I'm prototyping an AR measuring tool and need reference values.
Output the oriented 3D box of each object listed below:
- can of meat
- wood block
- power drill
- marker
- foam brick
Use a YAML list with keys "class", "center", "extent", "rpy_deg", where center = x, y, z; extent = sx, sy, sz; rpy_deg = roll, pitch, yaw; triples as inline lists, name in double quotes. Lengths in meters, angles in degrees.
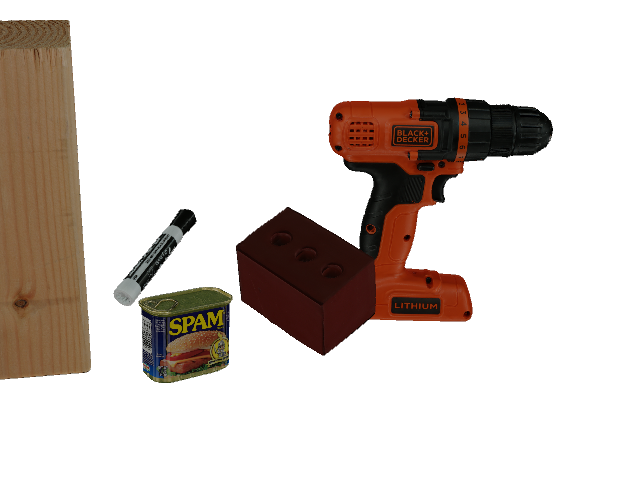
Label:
- class: "can of meat"
  center: [-0.149, 0.104, 1.183]
  extent: [0.101, 0.084, 0.058]
  rpy_deg: [-9, 19, -35]
- class: "wood block"
  center: [-0.194, -0.026, 0.662]
  extent: [0.090, 0.206, 0.090]
  rpy_deg: [-3, 22, -12]
- class: "power drill"
  center: [0.097, -0.027, 0.897]
  extent: [0.184, 0.188, 0.057]
  rpy_deg: [1, 17, -1]
- class: "marker"
  center: [-0.143, 0.012, 0.939]
  extent: [0.020, 0.020, 0.121]
  rpy_deg: [0, 38, 29]
- class: "foam brick"
  center: [-0.009, 0.026, 0.693]
  extent: [0.078, 0.051, 0.052]
  rpy_deg: [31, 52, 29]
